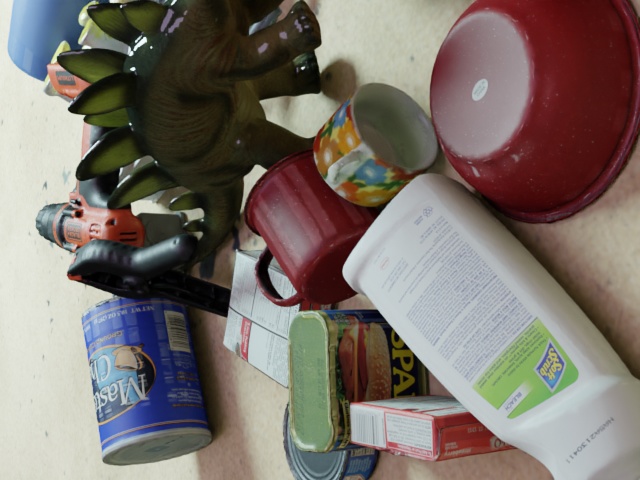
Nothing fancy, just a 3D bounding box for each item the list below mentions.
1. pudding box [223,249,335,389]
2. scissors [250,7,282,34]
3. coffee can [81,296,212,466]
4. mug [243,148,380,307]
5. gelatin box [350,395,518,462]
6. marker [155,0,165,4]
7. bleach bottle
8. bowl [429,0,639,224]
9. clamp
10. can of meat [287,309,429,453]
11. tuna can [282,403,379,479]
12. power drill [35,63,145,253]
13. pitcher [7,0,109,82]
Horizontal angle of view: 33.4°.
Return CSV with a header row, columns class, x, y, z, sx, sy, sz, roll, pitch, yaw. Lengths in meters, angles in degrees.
class,x,y,z,sx,sy,sz,roll,pitch,yaw
pudding box,-0.034,0.062,0.876,0.114,0.039,0.090,23,107,52
scissors,-0.046,-0.183,0.909,0.202,0.016,0.096,-55,3,7
coffee can,-0.165,0.131,1.008,0.103,0.102,0.140,-39,58,48
mug,-0.005,0.001,0.785,0.117,0.093,0.081,-47,54,20
gelatin box,0.074,0.120,0.684,0.089,0.073,0.030,-2,88,55
marker,-0.111,-0.204,0.965,0.121,0.020,0.020,25,113,23
bleach bottle,0.113,0.072,0.631,0.103,0.067,0.251,-53,48,21
bowl,0.116,-0.091,0.645,0.162,0.055,0.162,-1,88,56
clamp,-0.153,0.024,0.931,0.120,0.172,0.039,72,-150,-51
can of meat,0.025,0.097,0.746,0.058,0.083,0.102,-10,80,55
tuna can,0.008,0.149,0.814,0.086,0.033,0.086,-3,87,55
power drill,-0.229,-0.078,1.039,0.185,0.057,0.188,9,102,50
pitcher,-0.269,-0.299,1.156,0.149,0.145,0.243,-78,10,-55
